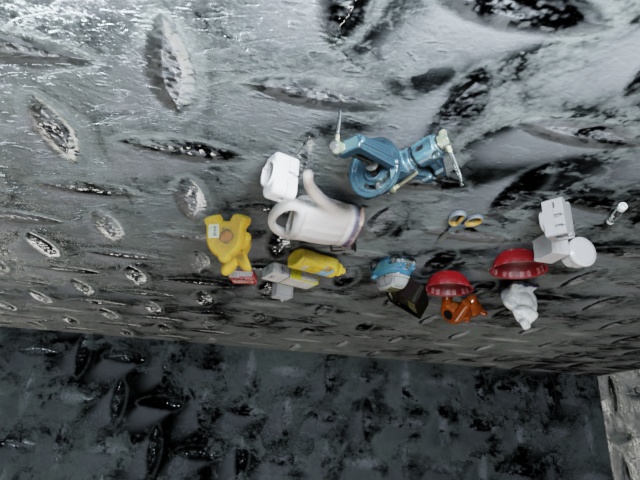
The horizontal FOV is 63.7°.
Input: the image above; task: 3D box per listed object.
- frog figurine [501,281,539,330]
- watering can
[{"bbox_3d":[0.684,0.230,1.752,0.136,0.162,0.121,22,152,-36],"label":"frog figurine"},{"bbox_3d":[0.004,-0.061,1.206,0.224,0.106,0.342,9,158,-17],"label":"watering can"}]
